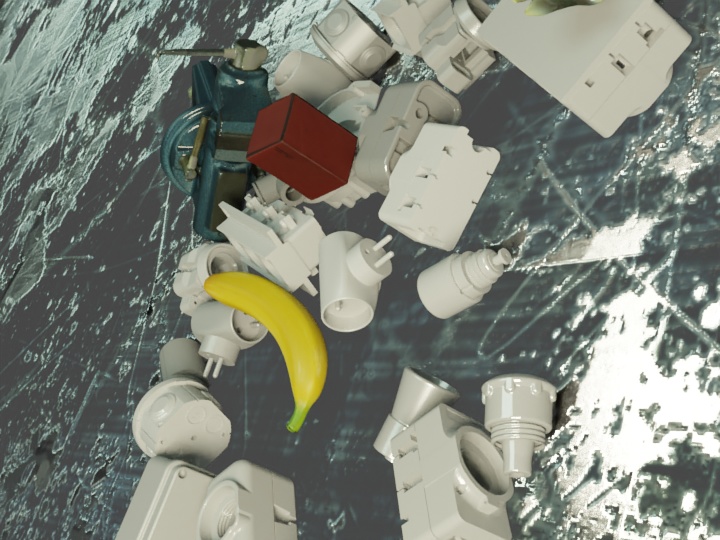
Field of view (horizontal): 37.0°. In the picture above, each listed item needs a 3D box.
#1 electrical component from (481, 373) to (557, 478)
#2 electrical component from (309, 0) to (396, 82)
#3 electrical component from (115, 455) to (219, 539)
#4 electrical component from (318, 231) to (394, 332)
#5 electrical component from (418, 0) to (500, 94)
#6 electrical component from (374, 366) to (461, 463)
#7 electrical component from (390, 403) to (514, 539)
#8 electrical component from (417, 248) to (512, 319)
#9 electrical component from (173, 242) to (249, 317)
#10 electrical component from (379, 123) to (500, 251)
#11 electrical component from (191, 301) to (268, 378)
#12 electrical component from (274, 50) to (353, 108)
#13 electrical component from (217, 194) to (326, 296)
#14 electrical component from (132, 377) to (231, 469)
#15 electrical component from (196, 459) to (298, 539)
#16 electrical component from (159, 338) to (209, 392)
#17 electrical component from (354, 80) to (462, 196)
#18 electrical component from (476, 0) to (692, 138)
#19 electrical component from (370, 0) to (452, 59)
[{"bbox_3d":[0.100,0.099,0.681,0.048,0.048,0.062,-22,55,45],"label":"electrical component"},{"bbox_3d":[-0.007,-0.224,1.060,0.051,0.080,0.080,-44,35,14],"label":"electrical component"},{"bbox_3d":[-0.154,0.221,0.904,0.057,0.078,0.113,-1,64,57],"label":"electrical component"},{"bbox_3d":[0.000,0.000,0.900,0.079,0.044,0.077,-38,38,31],"label":"electrical component"},{"bbox_3d":[0.090,-0.198,0.923,0.057,0.058,0.078,-42,36,31],"label":"electrical component"},{"bbox_3d":[0.038,0.107,0.764,0.065,0.044,0.044,-63,32,3],"label":"electrical component"},{"bbox_3d":[0.061,0.138,0.696,0.056,0.050,0.089,-40,37,29],"label":"electrical component"},{"bbox_3d":[0.078,0.006,0.790,0.078,0.040,0.040,-31,42,37],"label":"electrical component"},{"bbox_3d":[-0.150,0.005,1.093,0.057,0.058,0.078,-22,48,48],"label":"electrical component"},{"bbox_3d":[0.061,-0.068,0.864,0.056,0.050,0.089,21,82,58],"label":"electrical component"},{"bbox_3d":[-0.131,0.066,1.029,0.077,0.043,0.079,-7,59,52],"label":"electrical component"},{"bbox_3d":[-0.055,-0.180,1.092,0.079,0.077,0.044,-14,54,50],"label":"electrical component"},{"bbox_3d":[-0.078,-0.030,1.013,0.063,0.078,0.121,-41,30,-12],"label":"electrical component"},{"bbox_3d":[-0.161,0.142,0.977,0.051,0.080,0.080,28,88,53],"label":"electrical component"},{"bbox_3d":[-0.089,0.201,0.846,0.054,0.059,0.095,-41,37,28],"label":"electrical component"},{"bbox_3d":[-0.170,0.108,1.051,0.043,0.043,0.081,-49,33,17],"label":"electrical component"},{"bbox_3d":[0.038,-0.113,0.929,0.059,0.054,0.095,7,70,56],"label":"electrical component"},{"bbox_3d":[0.163,-0.171,0.794,0.089,0.062,0.150,-51,33,13],"label":"electrical component"},{"bbox_3d":[0.053,-0.238,0.998,0.064,0.081,0.042,-37,32,-6],"label":"electrical component"}]
